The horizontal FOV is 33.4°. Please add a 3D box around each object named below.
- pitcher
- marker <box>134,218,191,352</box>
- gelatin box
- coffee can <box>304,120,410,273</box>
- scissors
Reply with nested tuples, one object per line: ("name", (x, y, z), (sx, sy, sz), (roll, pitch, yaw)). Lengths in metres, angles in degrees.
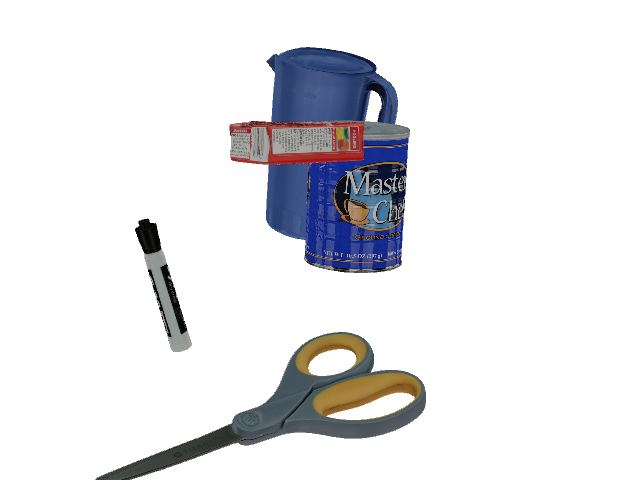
("pitcher", (0.002, -0.125, 1.414), (0.144, 0.243, 0.149), (-1, 24, -20))
("marker", (-0.136, 0.039, 0.924), (0.020, 0.121, 0.020), (-13, 17, 4))
("gelatin box", (-0.019, -0.072, 0.769), (0.073, 0.030, 0.089), (-3, 7, -21))
("coffee can", (0.036, -0.047, 1.093), (0.103, 0.140, 0.103), (2, 13, -1))
("scissors", (-0.038, 0.096, 0.633), (0.201, 0.016, 0.096), (-7, 34, -12))
